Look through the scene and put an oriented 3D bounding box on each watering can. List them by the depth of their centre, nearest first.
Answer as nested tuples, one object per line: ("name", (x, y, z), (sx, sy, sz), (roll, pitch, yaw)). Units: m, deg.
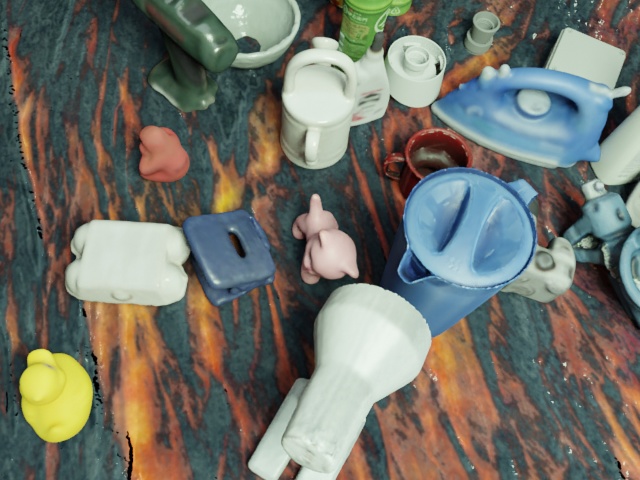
("watering can", (-0.004, -0.194, 0.775), (0.101, 0.194, 0.172), (-13, 68, -11))

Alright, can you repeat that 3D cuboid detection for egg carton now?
("egg carton", (-0.239, 0.030, 0.721), (0.150, 0.069, 0.107), (3, 66, -4))

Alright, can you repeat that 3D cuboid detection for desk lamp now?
("desk lamp", (0.017, 0.169, 0.603), (0.118, 0.213, 0.203), (28, 66, 8))

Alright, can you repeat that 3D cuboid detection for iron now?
("iron", (0.303, -0.202, 0.836), (0.258, 0.141, 0.119), (14, 65, 1))

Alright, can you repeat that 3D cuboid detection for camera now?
("camera", (0.269, -0.006, 0.766), (0.143, 0.101, 0.137), (19, 66, 4))

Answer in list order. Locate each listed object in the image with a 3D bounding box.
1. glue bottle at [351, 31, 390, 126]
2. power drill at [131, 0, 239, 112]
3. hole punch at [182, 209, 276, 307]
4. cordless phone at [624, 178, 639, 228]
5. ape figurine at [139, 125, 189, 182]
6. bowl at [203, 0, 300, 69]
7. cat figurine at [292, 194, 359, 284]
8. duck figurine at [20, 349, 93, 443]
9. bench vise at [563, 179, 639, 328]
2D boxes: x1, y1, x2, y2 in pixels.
("glue bottle", (0.068, -0.228, 0.808), (0.078, 0.173, 0.037), (-22, 69, -14))
("power drill", (-0.206, -0.284, 0.789), (0.229, 0.208, 0.076), (39, 68, 12))
("hole punch", (-0.114, 0.013, 0.728), (0.101, 0.091, 0.108), (-24, 70, -15))
("cordless phone", (0.519, -0.063, 0.769), (0.147, 0.185, 0.094), (29, 67, 8))
("ape figurine", (-0.219, -0.123, 0.779), (0.076, 0.092, 0.078), (33, 67, 10))
("bowl", (-0.115, -0.325, 0.889), (0.167, 0.075, 0.167), (2, 66, -4))
("cat figurine", (0.007, 0.003, 0.729), (0.067, 0.118, 0.127), (-11, 67, -10))
("duck figurine", (-0.304, 0.171, 0.642), (0.077, 0.086, 0.104), (-15, 68, -11))
("bench vise", (0.402, 0.006, 0.708), (0.207, 0.220, 0.122), (42, 69, 13))
